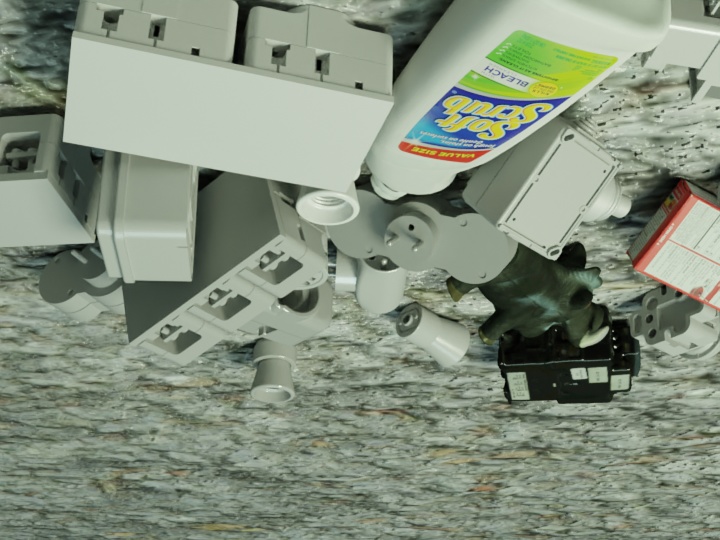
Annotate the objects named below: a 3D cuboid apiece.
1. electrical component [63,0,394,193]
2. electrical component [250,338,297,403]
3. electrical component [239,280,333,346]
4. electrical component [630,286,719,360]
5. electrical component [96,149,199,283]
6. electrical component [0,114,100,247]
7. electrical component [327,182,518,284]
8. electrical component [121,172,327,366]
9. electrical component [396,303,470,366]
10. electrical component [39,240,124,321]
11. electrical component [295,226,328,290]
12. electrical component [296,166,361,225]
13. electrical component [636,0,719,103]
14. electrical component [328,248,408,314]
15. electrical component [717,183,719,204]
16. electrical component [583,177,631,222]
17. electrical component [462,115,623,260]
[{"bbox_3d":[-0.083,-0.116,0.670,0.186,0.060,0.105,9,151,-14],"label":"electrical component"},{"bbox_3d":[-0.087,0.100,1.083,0.045,0.055,0.045,1,151,1],"label":"electrical component"},{"bbox_3d":[-0.072,0.024,0.939,0.095,0.053,0.059,23,146,-33],"label":"electrical component"},{"bbox_3d":[0.290,0.047,0.957,0.057,0.058,0.078,24,145,-31],"label":"electrical component"},{"bbox_3d":[-0.143,-0.055,0.734,0.057,0.113,0.078,1,152,-5],"label":"electrical component"},{"bbox_3d":[-0.274,-0.064,0.778,0.150,0.061,0.089,-2,152,8],"label":"electrical component"},{"bbox_3d":[0.041,-0.024,0.782,0.138,0.052,0.074,13,-163,16],"label":"electrical component"},{"bbox_3d":[-0.103,-0.006,0.804,0.150,0.089,0.062,-34,139,21],"label":"electrical component"},{"bbox_3d":[0.066,0.059,1.011,0.065,0.044,0.044,30,141,-34],"label":"electrical component"},{"bbox_3d":[-0.212,-0.001,0.903,0.138,0.052,0.073,-10,150,21],"label":"electrical component"},{"bbox_3d":[-0.052,-0.017,0.868,0.055,0.047,0.055,1,152,1],"label":"electrical component"},{"bbox_3d":[-0.022,-0.066,0.765,0.045,0.055,0.045,1,152,1],"label":"electrical component"},{"bbox_3d":[0.199,-0.140,0.628,0.064,0.042,0.081,7,151,-6],"label":"electrical component"},{"bbox_3d":[0.000,0.000,0.901,0.079,0.043,0.077,3,152,-1],"label":"electrical component"},{"bbox_3d":[0.296,-0.053,0.788,0.065,0.044,0.044,18,148,-19],"label":"electrical component"},{"bbox_3d":[0.170,-0.056,0.786,0.062,0.043,0.043,18,148,-29],"label":"electrical component"},{"bbox_3d":[0.125,-0.067,0.731,0.062,0.061,0.096,26,104,-35],"label":"electrical component"}]
